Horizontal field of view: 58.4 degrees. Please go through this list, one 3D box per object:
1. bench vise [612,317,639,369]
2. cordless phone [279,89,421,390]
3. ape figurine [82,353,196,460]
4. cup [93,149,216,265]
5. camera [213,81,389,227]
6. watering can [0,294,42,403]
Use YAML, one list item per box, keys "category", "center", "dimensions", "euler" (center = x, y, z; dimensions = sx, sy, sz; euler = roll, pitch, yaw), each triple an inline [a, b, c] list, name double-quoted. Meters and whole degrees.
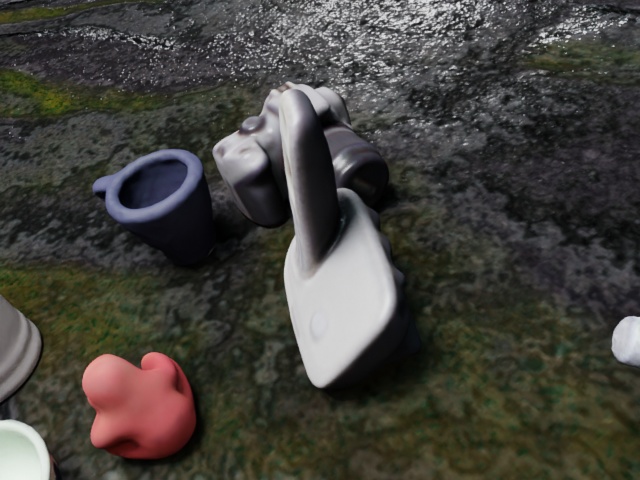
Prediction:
- category: "bench vise"
  center: [0.253, 0.048, 0.246]
  dimensions: [0.207, 0.220, 0.121]
  euler: [-13, 45, 7]
- category: "cordless phone"
  center: [0.004, 0.001, 0.399]
  dimensions: [0.094, 0.185, 0.147]
  euler: [-21, 45, -1]
- category: "ape figurine"
  center: [-0.134, 0.112, 0.407]
  dimensions: [0.078, 0.092, 0.075]
  euler: [-42, 49, -21]
- category: "cup"
  center: [-0.149, -0.023, 0.538]
  dimensions: [0.117, 0.095, 0.092]
  euler: [3, 49, 22]
- category: "camera"
  center: [-0.013, -0.078, 0.540]
  dimensions: [0.143, 0.101, 0.136]
  euler: [-34, 47, -14]
- category: "watering can"
  center: [-0.319, 0.056, 0.451]
  dimensions: [0.101, 0.194, 0.172]
  euler: [-35, 47, -14]
